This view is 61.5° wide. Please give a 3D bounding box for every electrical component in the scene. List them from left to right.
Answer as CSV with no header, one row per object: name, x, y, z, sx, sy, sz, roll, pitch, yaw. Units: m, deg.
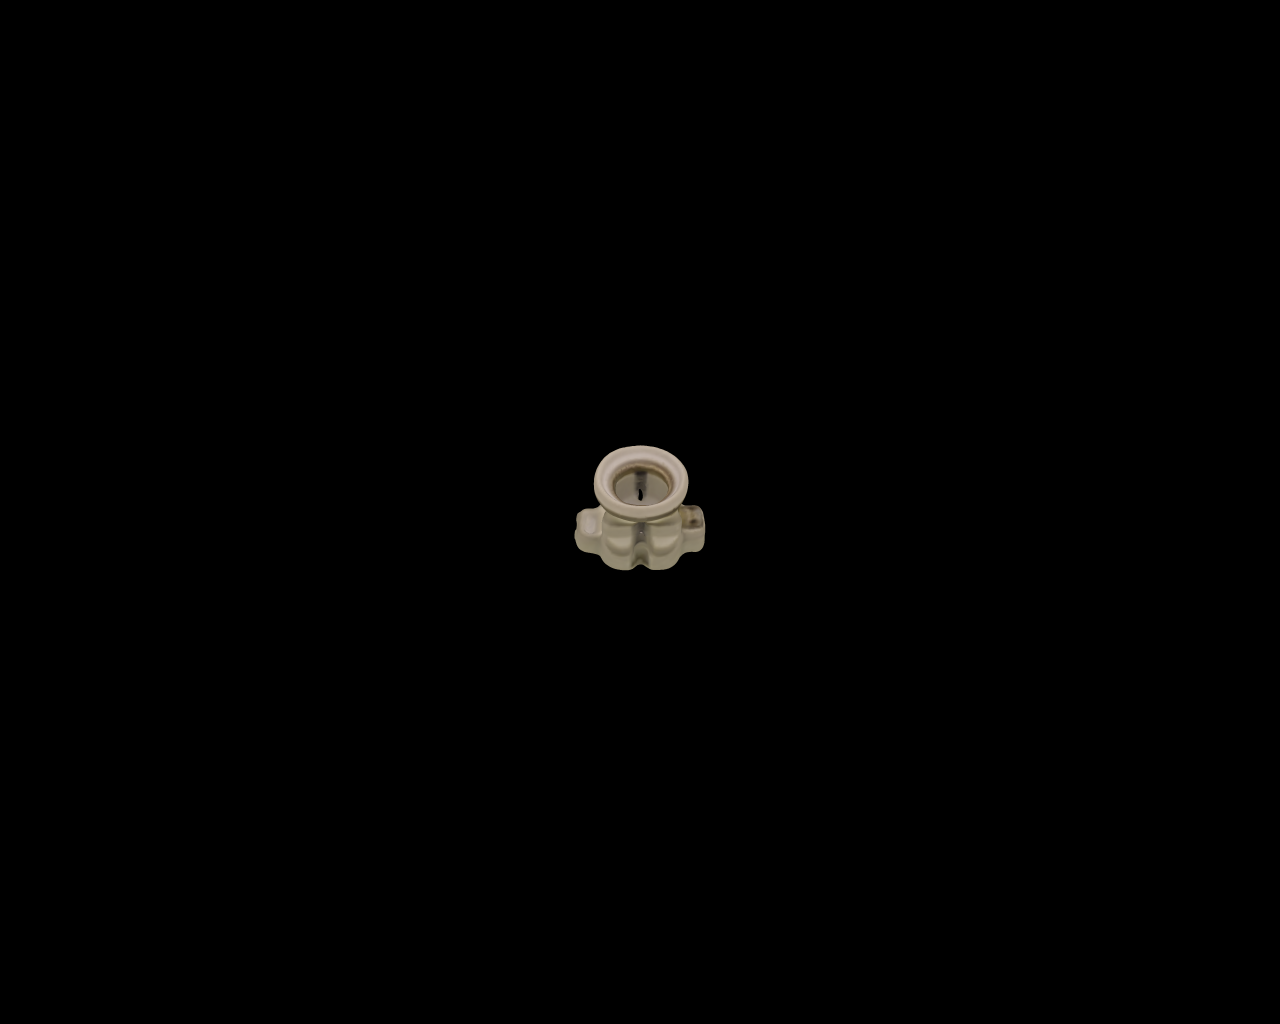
electrical component,0.001,-0.003,0.650,0.078,0.058,0.056,0,-43,0
